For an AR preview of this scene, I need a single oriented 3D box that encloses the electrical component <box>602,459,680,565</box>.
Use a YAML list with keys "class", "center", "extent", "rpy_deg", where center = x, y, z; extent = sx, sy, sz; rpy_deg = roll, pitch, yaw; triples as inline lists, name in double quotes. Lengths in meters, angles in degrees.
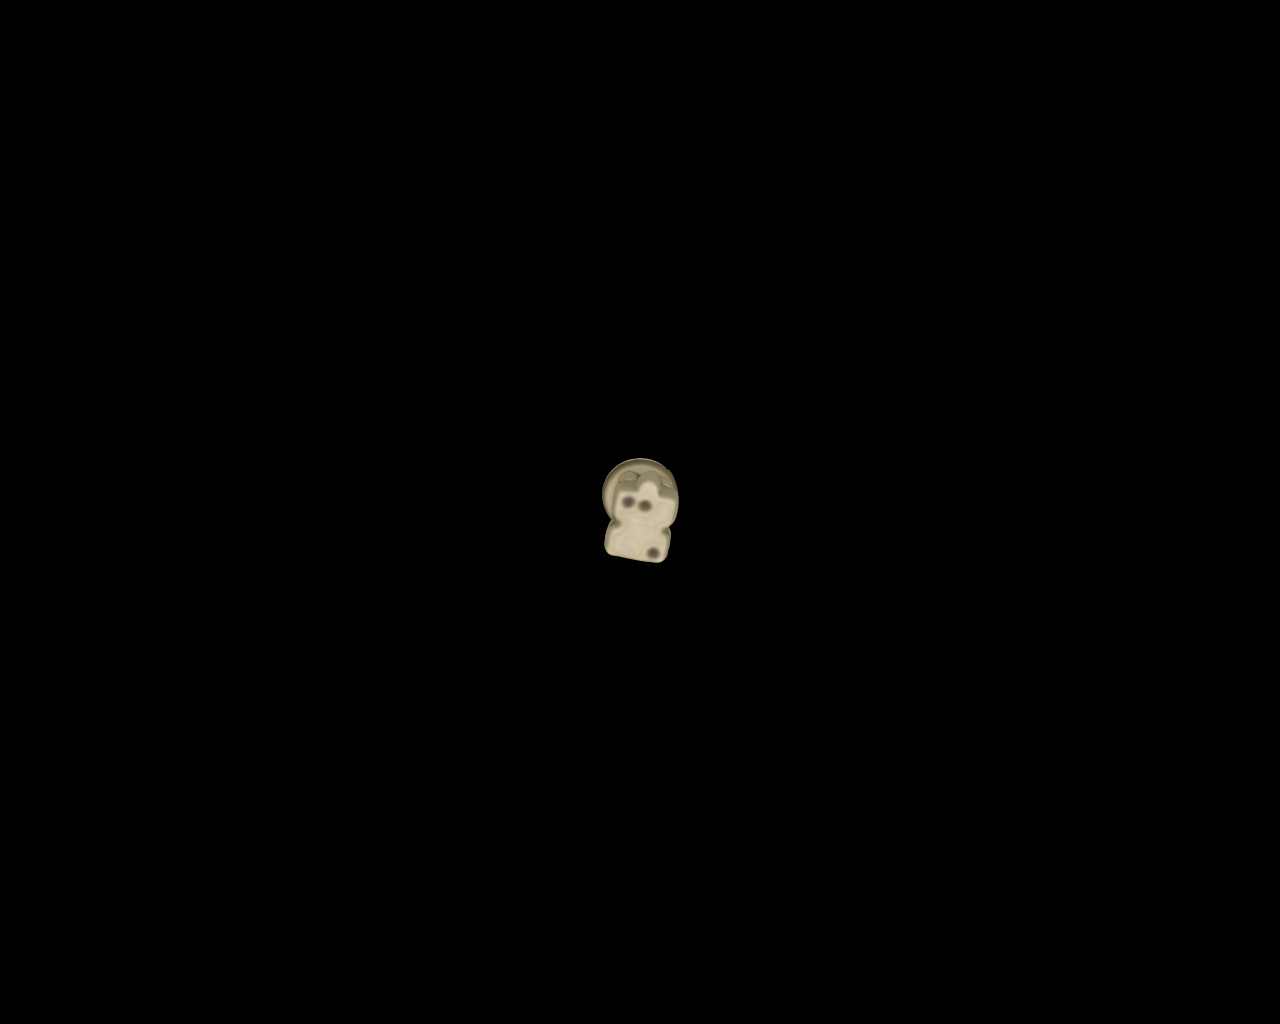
- class: "electrical component"
  center: [0.001, -0.003, 0.650]
  extent: [0.048, 0.066, 0.055]
  rpy_deg: [11, 24, -5]
